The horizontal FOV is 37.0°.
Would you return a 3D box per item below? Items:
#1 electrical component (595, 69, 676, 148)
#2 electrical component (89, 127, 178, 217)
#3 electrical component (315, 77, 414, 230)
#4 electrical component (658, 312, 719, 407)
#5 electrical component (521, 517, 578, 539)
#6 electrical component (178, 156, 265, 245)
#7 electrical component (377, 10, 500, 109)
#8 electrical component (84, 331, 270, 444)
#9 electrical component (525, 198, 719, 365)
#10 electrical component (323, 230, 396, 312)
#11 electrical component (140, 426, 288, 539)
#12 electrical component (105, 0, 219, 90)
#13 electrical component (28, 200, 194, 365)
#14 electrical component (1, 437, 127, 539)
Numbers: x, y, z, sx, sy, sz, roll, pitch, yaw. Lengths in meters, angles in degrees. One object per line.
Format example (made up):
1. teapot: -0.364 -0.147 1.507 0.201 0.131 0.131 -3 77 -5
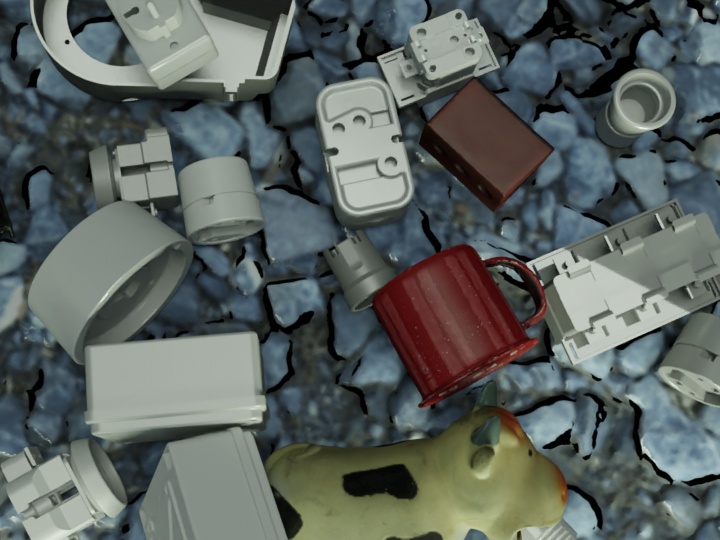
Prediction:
1. electrical component: 0.194 -0.113 0.772 0.044 0.065 0.044 1 80 -4
2. electrical component: -0.159 -0.065 0.756 0.055 0.048 0.066 -8 81 -12
3. electrical component: 0.002 -0.080 0.759 0.054 0.059 0.095 -12 81 -5
4. electrical component: 0.245 0.062 0.751 0.055 0.055 0.047 31 76 2
5. electrical component: 0.111 0.171 0.730 0.043 0.043 0.081 -43 85 -9
6. electrical component: -0.098 -0.049 0.752 0.055 0.055 0.047 -13 77 -5
7. electrical component: 0.058 -0.153 0.773 0.081 0.064 0.042 -23 81 -6
8. electrical component: -0.116 0.078 0.701 0.109 0.108 0.056 -5 78 -4
9. electrical component: 0.189 0.005 0.753 0.121 0.063 0.078 -23 82 -7
10. electrical component: 0.000 0.000 0.756 0.040 0.040 0.046 -29 78 -8
11. electrical component: -0.091 0.171 0.669 0.056 0.108 0.108 -7 58 -27
12. electrical component: -0.132 -0.165 0.695 0.047 0.076 0.065 -31 82 -3
13. electrical component: -0.170 0.003 0.714 0.060 0.108 0.108 41 80 10
14. electrical component: -0.192 0.147 0.711 0.057 0.058 0.078 -30 83 -5
